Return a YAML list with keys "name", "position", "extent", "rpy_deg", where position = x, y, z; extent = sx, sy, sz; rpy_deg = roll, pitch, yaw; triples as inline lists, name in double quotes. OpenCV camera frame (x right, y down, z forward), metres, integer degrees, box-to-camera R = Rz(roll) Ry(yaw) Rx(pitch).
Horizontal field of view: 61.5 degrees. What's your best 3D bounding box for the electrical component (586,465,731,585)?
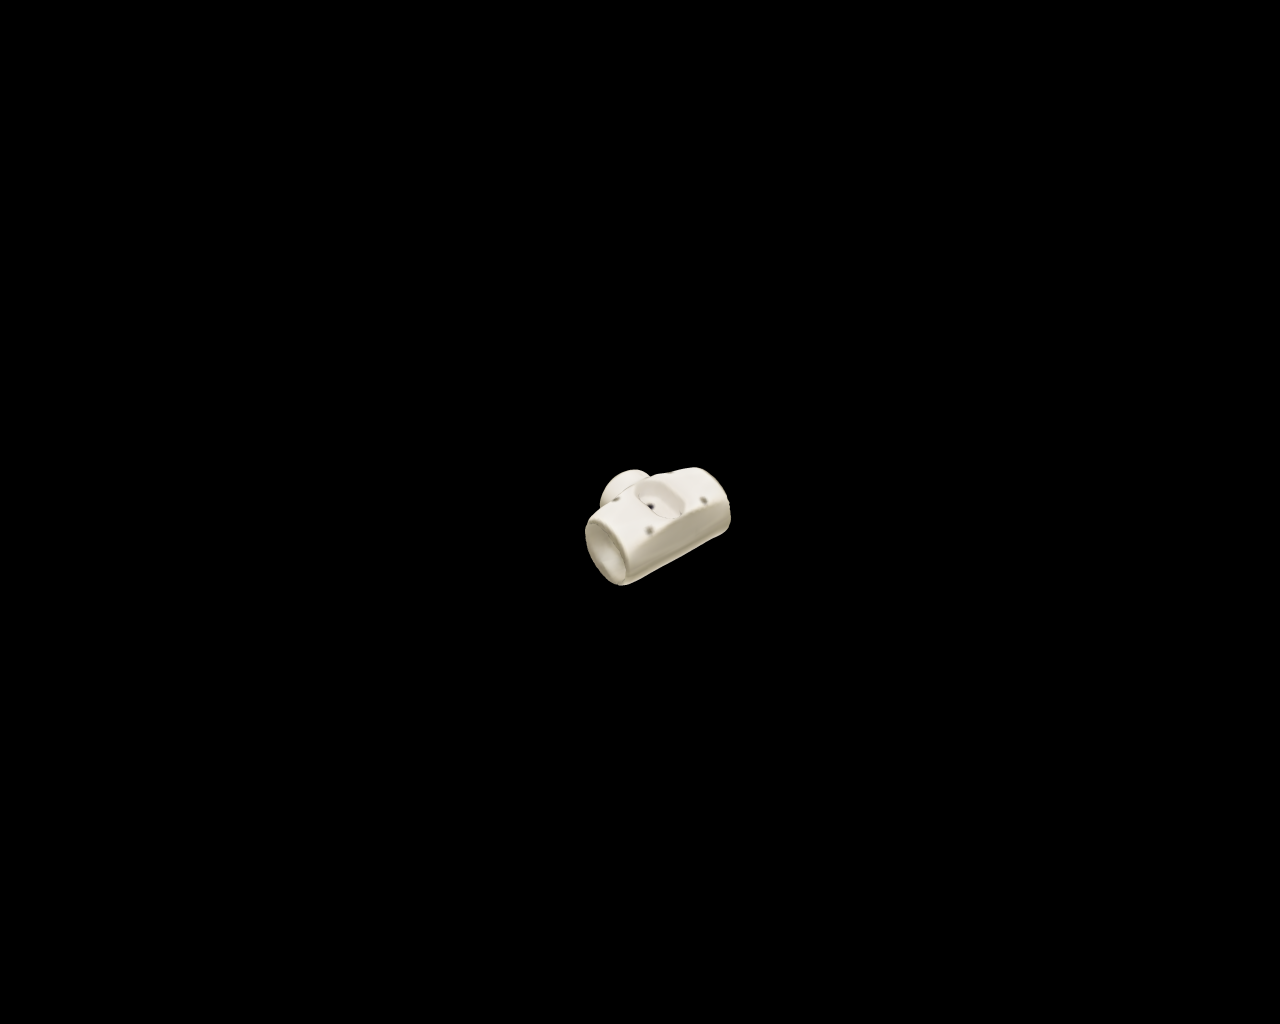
- name: "electrical component"
  position: [0.001, -0.003, 0.650]
  extent: [0.077, 0.043, 0.079]
  rpy_deg: [-27, 50, -25]
